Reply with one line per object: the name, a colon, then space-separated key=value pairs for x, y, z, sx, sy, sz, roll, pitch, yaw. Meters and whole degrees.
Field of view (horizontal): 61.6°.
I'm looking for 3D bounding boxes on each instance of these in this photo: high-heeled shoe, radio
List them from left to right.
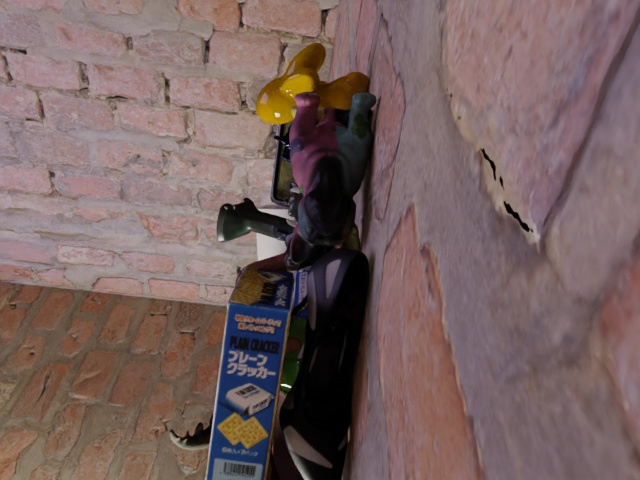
radio: x=-0.018 y=-0.172 z=1.069 sx=0.073 sy=0.131 sz=0.229 roll=-16 pitch=-61 yaw=-52
high-heeled shoe: x=0.023 y=0.136 z=0.567 sx=0.145 sy=0.086 sz=0.249 roll=-39 pitch=54 yaw=44

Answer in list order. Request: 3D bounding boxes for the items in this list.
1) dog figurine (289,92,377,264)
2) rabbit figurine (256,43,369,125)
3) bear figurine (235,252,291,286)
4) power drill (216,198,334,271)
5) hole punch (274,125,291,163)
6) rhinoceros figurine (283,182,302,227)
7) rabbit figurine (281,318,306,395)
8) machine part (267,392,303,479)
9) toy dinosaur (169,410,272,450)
dog figurine: x=0.009 y=-0.076 z=0.709 sx=0.191 sy=0.108 sz=0.219 roll=167 pitch=107 yaw=-86
rabbit figurine: x=-0.016 y=-0.211 z=0.836 sx=0.162 sy=0.173 sz=0.122 roll=93 pitch=-175 yaw=-57
bear figurine: x=-0.087 y=0.128 z=1.049 sx=0.195 sy=0.132 sz=0.120 roll=68 pitch=-163 yaw=-45
power drill: x=-0.074 y=-0.015 z=0.934 sx=0.232 sy=0.208 sz=0.085 roll=-30 pitch=-55 yaw=-61
hole punch: x=-0.004 y=-0.157 z=0.948 sx=0.116 sy=0.142 sz=0.092 roll=-67 pitch=-8 yaw=-45
rhinoceros figurine: x=-0.005 y=-0.070 z=0.908 sx=0.190 sy=0.112 sz=0.073 roll=-65 pitch=-14 yaw=-73
rabbit figurine: x=-0.031 y=0.212 z=0.785 sx=0.159 sy=0.121 sz=0.170 roll=-81 pitch=-16 yaw=-64
machine part: x=-0.076 y=0.311 z=0.841 sx=0.201 sy=0.087 sz=0.200 roll=-88 pitch=-24 yaw=-45
toy dinosaur: x=-0.117 y=0.314 z=1.006 sx=0.471 sy=0.105 sz=0.198 roll=-16 pitch=-64 yaw=-63
